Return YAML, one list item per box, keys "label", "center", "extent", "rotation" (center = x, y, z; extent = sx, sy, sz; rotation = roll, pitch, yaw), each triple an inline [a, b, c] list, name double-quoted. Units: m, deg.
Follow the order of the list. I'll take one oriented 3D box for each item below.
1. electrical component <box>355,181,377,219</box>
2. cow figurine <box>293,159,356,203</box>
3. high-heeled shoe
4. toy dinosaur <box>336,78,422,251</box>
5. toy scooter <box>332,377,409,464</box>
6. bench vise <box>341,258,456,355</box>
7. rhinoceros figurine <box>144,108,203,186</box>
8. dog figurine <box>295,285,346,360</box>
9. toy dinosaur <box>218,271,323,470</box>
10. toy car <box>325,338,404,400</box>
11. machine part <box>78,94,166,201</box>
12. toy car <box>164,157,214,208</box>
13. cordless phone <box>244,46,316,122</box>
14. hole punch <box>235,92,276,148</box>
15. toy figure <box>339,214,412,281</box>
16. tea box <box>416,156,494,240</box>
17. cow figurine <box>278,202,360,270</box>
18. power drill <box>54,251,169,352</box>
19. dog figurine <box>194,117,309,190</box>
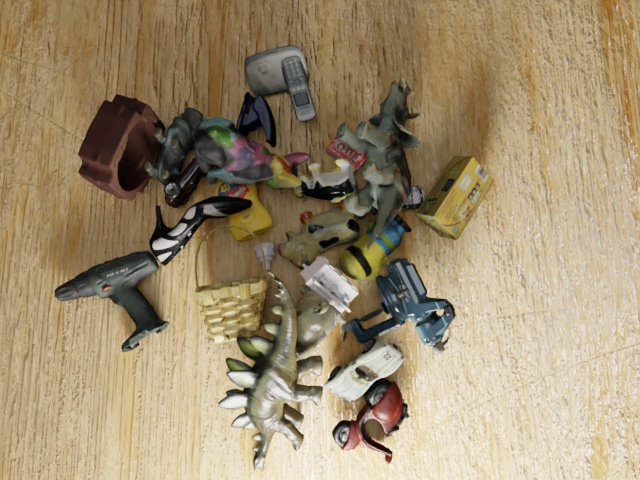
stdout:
- label: "electrical component"
  center: [0.101, -0.098, 1.248]
  extent: [0.063, 0.021, 0.094]
  rotation: [-20, 76, 32]
- label: "cow figurine"
  center: [-0.001, -0.125, 1.239]
  extent: [0.167, 0.068, 0.098]
  rotation: [-9, 76, 14]
- label: "high-heeled shoe"
  center: [-0.265, -0.017, 1.201]
  extent: [0.249, 0.086, 0.145]
  rotation: [-4, 106, 8]
- label: "toy dinosaur"
  center: [0.146, -0.152, 1.181]
  extent: [0.192, 0.131, 0.405]
  rotation: [10, 70, -31]
- label: "toy scooter"
  center: [0.127, 0.395, 1.149]
  extent: [0.135, 0.075, 0.184]
  rotation: [41, 85, 7]
- label: "bench vise"
  center: [0.165, 0.167, 1.174]
  extent: [0.241, 0.129, 0.223]
  rotation: [-28, 91, 15]
- label: "rhinoceros figurine"
  center: [-0.326, -0.214, 1.239]
  extent: [0.073, 0.112, 0.190]
  rotation: [23, 91, 24]
- label: "dog figurine"
  center: [-0.047, 0.208, 1.137]
  extent: [0.121, 0.172, 0.190]
  rotation: [35, 74, 17]
- label: "toy dinosaur"
  center: [-0.093, 0.278, 1.078]
  extent: [0.198, 0.105, 0.470]
  rotation: [12, 110, -11]
- label: "toy car"
  center: [0.092, 0.276, 1.136]
  extent: [0.073, 0.056, 0.201]
  rotation: [37, 120, -13]
- label: "machine part"
  center: [-0.435, -0.201, 1.189]
  extent: [0.087, 0.201, 0.201]
  rotation: [22, 81, 6]
- label: "toy car"
  center: [-0.284, -0.158, 1.240]
  extent: [0.053, 0.089, 0.202]
  rotation: [36, 80, 8]
- label: "cordless phone"
  center: [-0.092, -0.358, 1.282]
  extent: [0.147, 0.088, 0.184]
  rotation: [-16, 85, -4]
- label: "hole punch"
  center: [-0.139, -0.274, 1.243]
  extent: [0.092, 0.142, 0.115]
  rotation: [14, 94, 4]
- label: "toy figure"
  center: [0.119, 0.013, 1.204]
  extent: [0.180, 0.089, 0.082]
  rotation: [-44, 41, 5]
- label: "tea box"
  center: [0.309, -0.097, 1.222]
  extent: [0.098, 0.068, 0.169]
  rotation: [41, 80, -28]
- label: "cow figurine"
  center: [-0.003, -0.004, 1.218]
  extent: [0.195, 0.085, 0.127]
  rotation: [-18, 79, -8]
- label: "power drill"
  center: [-0.448, 0.142, 1.195]
  extent: [0.232, 0.086, 0.207]
  rotation: [-30, 74, -8]
- label: "dog figurine"
  center: [-0.139, -0.176, 1.153]
  extent: [0.219, 0.191, 0.108]
  rotation: [8, 65, 10]
